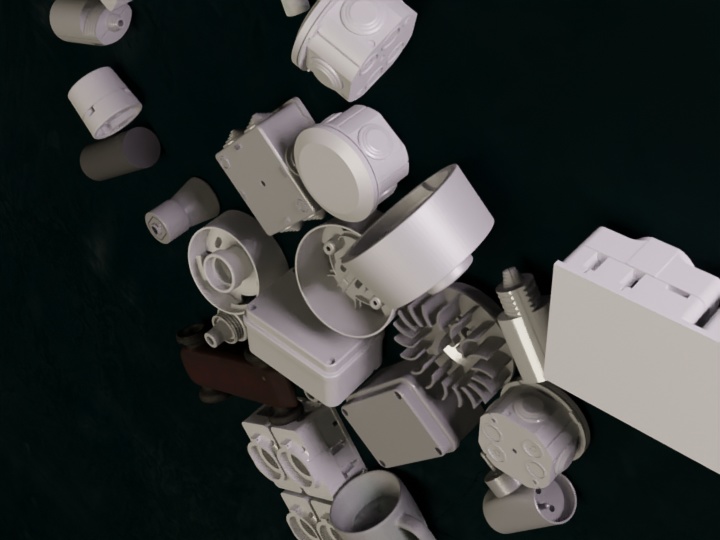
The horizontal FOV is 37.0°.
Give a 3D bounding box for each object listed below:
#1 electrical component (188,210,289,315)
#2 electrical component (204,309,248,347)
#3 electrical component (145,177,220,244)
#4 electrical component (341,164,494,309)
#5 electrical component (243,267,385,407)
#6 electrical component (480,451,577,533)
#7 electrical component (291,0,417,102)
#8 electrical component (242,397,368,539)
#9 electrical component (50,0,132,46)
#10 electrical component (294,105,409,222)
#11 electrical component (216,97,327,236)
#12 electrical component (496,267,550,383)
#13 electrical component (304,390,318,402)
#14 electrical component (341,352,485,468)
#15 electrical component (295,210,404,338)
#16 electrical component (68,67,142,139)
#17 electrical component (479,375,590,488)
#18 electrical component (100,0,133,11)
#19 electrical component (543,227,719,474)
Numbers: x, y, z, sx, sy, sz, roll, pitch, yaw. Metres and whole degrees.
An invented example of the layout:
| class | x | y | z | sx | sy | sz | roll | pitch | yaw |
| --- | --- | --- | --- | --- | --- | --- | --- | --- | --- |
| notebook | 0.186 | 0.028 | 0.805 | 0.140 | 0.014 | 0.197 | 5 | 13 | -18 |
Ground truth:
| class | x | y | z | sx | sy | sz | roll | pitch | yaw |
| --- | --- | --- | --- | --- | --- | --- | --- | --- | --- |
| electrical component | -0.114 | -0.008 | 1.027 | 0.099 | 0.064 | 0.099 | 19 | 123 | 31 |
| electrical component | -0.128 | 0.054 | 1.083 | 0.043 | 0.062 | 0.043 | 31 | 142 | 28 |
| electrical component | -0.172 | -0.054 | 1.027 | 0.044 | 0.065 | 0.044 | 31 | 142 | 28 |
| electrical component | 0.046 | -0.018 | 0.767 | 0.060 | 0.108 | 0.108 | 49 | 148 | -8 |
| electrical component | -0.041 | 0.058 | 0.968 | 0.113 | 0.078 | 0.057 | 32 | 145 | 26 |
| electrical component | 0.132 | 0.183 | 0.911 | 0.079 | 0.044 | 0.077 | 52 | 147 | -2 |
| electrical component | -0.004 | -0.156 | 0.715 | 0.051 | 0.080 | 0.080 | 40 | 146 | 6 |
| electrical component | -0.044 | 0.230 | 1.153 | 0.105 | 0.060 | 0.186 | -1 | 121 | 51 |
| electrical component | -0.237 | -0.223 | 0.962 | 0.081 | 0.043 | 0.043 | 16 | 134 | 41 |
| electrical component | -0.007 | -0.081 | 0.816 | 0.080 | 0.051 | 0.080 | 31 | 142 | 28 |
| electrical component | -0.064 | -0.082 | 0.886 | 0.099 | 0.048 | 0.100 | 56 | 147 | -8 |
| electrical component | 0.123 | 0.036 | 0.779 | 0.043 | 0.043 | 0.081 | -11 | 105 | 54 |
| electrical component | -0.025 | 0.098 | 1.002 | 0.043 | 0.062 | 0.043 | 31 | 142 | 28 |
| electrical component | 0.044 | 0.125 | 0.949 | 0.078 | 0.057 | 0.113 | 54 | 147 | -5 |
| electrical component | 0.000 | 0.000 | 0.873 | 0.099 | 0.064 | 0.099 | 33 | 143 | 29 |
| electrical component | -0.244 | -0.160 | 1.023 | 0.047 | 0.055 | 0.055 | 53 | 147 | 2 |
| electrical component | 0.136 | 0.127 | 0.847 | 0.080 | 0.051 | 0.080 | 31 | 142 | 28 |
| electrical component | -0.211 | -0.265 | 0.878 | 0.089 | 0.056 | 0.050 | 52 | 147 | -1 |
| electrical component | 0.214 | 0.057 | 0.676 | 0.186 | 0.060 | 0.105 | 28 | 141 | 31 |
